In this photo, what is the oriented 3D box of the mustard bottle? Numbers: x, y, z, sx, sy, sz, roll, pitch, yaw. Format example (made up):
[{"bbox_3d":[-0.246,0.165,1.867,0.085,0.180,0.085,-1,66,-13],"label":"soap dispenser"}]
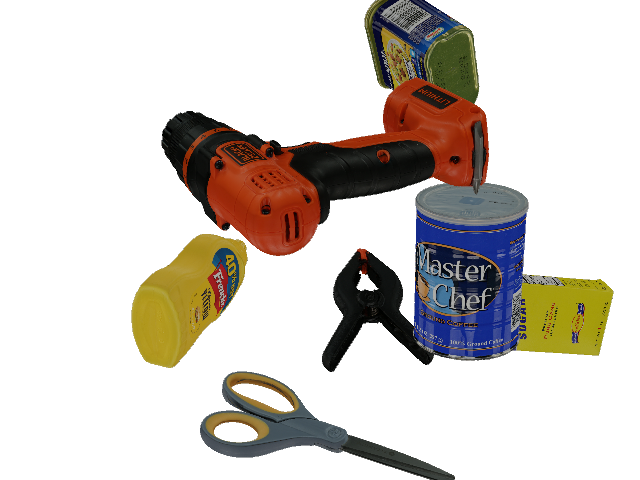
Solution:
[{"bbox_3d":[-0.128,0.047,1.130,0.058,0.096,0.191,10,29,20],"label":"mustard bottle"}]

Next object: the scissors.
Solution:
[{"bbox_3d":[-0.007,0.158,0.813,0.202,0.016,0.096,26,40,31],"label":"scissors"}]

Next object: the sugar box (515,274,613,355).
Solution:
[{"bbox_3d":[0.270,0.092,1.339,0.176,0.093,0.048,3,19,-12],"label":"sugar box"}]

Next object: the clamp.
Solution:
[{"bbox_3d":[0.066,0.079,1.195,0.120,0.171,0.039,6,-43,-1],"label":"clamp"}]

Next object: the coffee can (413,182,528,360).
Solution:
[{"bbox_3d":[0.139,0.027,1.000,0.103,0.140,0.103,-1,21,0],"label":"coffee can"}]

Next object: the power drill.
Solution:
[{"bbox_3d":[0.002,-0.059,0.711,0.187,0.057,0.185,-17,32,-21],"label":"power drill"}]

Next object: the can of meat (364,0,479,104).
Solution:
[{"bbox_3d":[0.092,-0.161,0.940,0.057,0.102,0.084,-35,51,-14],"label":"can of meat"}]
